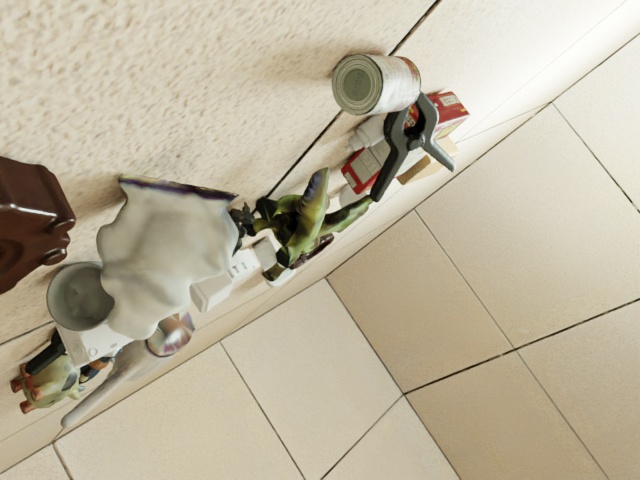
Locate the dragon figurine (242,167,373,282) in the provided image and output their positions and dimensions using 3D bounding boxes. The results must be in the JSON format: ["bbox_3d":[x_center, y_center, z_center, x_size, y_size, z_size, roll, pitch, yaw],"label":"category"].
[{"bbox_3d":[0.003,-0.048,0.946,0.245,0.123,0.403,-25,-9,-35],"label":"dragon figurine"}]

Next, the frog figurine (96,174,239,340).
[{"bbox_3d":[-0.159,0.019,0.531,0.137,0.159,0.123,11,0,-31],"label":"frog figurine"}]

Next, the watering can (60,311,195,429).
[{"bbox_3d":[-0.413,0.269,1.166,0.221,0.103,0.354,-37,9,26],"label":"watering can"}]
